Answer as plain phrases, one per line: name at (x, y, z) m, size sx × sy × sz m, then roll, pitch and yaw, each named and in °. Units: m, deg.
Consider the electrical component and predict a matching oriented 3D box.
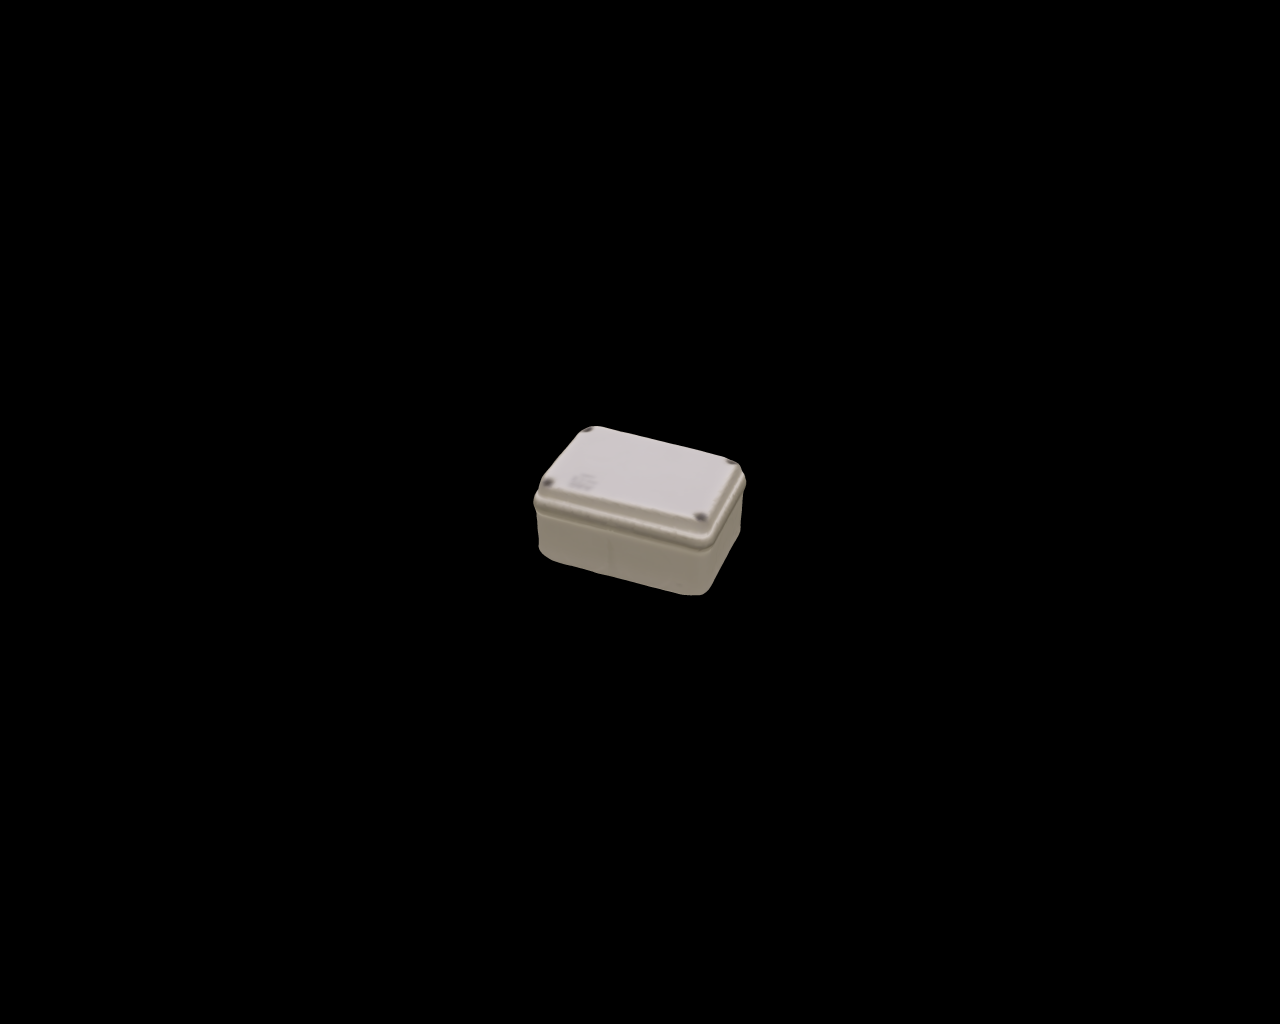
electrical component at (0.001, -0.003, 0.650) m, size 0.113 × 0.057 × 0.078 m, roll 14°, pitch 40°, yaw 17°
